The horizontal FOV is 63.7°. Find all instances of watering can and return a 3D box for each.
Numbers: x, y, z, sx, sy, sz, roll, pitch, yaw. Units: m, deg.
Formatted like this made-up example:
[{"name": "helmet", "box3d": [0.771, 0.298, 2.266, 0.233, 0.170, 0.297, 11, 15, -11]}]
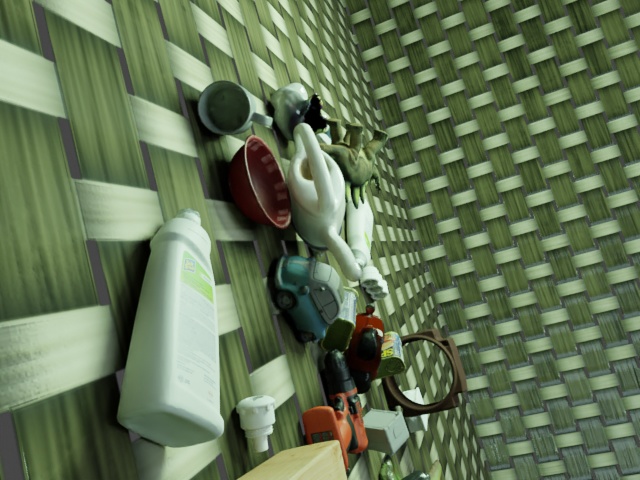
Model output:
[{"name": "watering can", "box3d": [0.003, -0.047, 0.940, 0.104, 0.354, 0.219, -13, -28, -7]}]

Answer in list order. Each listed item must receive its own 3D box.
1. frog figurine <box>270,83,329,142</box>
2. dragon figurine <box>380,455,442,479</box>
[{"name": "frog figurine", "box3d": [-0.066, -0.298, 1.171, 0.162, 0.122, 0.136, 39, 5, 36]}, {"name": "dragon figurine", "box3d": [0.208, 0.563, 1.108, 0.121, 0.240, 0.417, -26, 15, 18]}]
